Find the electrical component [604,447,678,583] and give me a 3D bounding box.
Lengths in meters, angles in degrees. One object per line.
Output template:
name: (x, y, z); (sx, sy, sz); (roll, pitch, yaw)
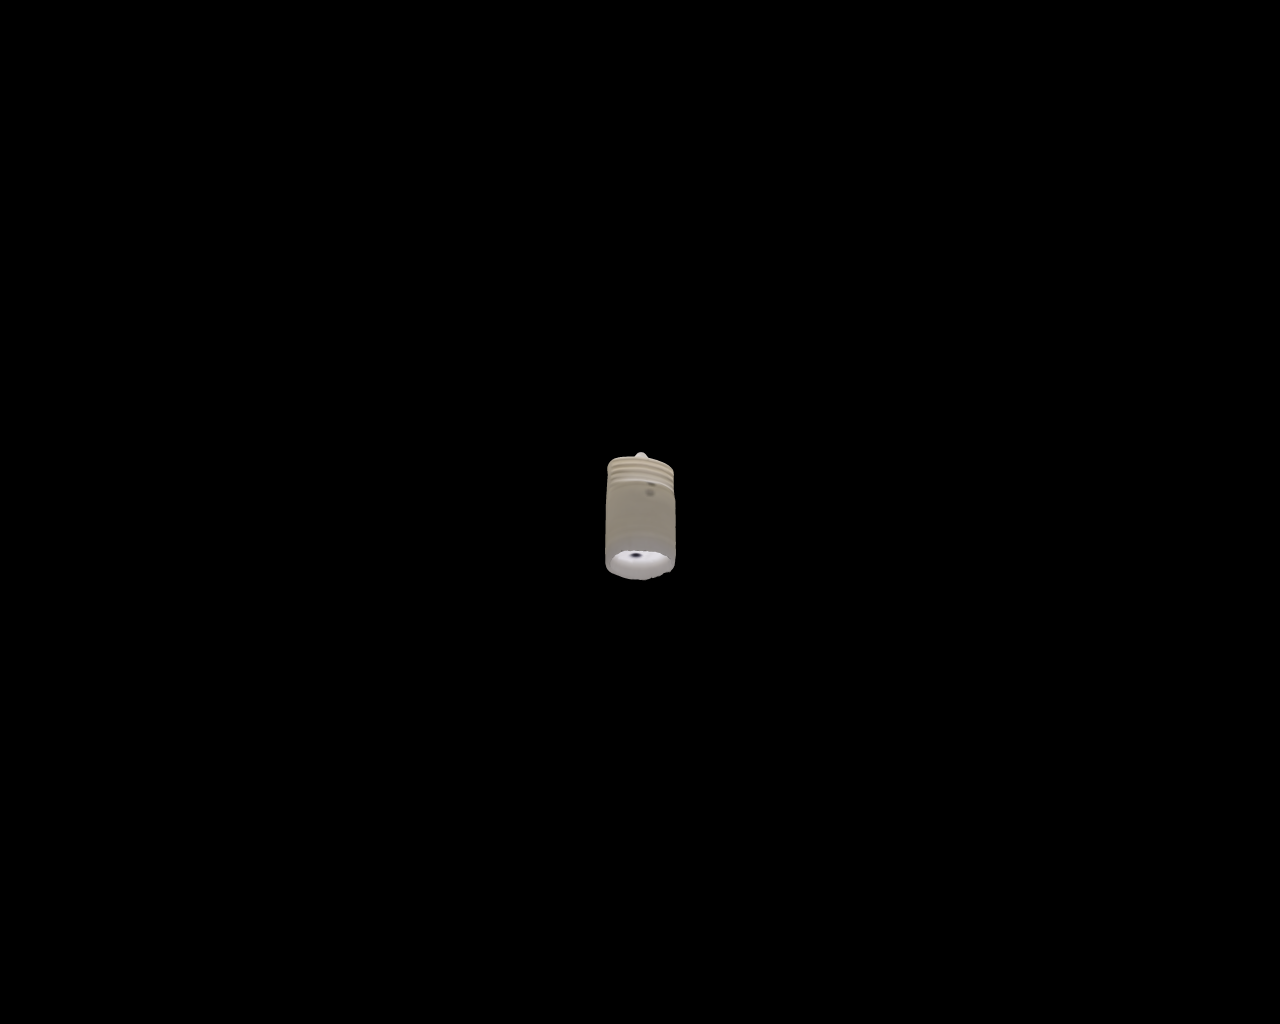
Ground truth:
electrical component: (0.001, -0.003, 0.650); (0.043, 0.081, 0.043); (0, -29, 0)
